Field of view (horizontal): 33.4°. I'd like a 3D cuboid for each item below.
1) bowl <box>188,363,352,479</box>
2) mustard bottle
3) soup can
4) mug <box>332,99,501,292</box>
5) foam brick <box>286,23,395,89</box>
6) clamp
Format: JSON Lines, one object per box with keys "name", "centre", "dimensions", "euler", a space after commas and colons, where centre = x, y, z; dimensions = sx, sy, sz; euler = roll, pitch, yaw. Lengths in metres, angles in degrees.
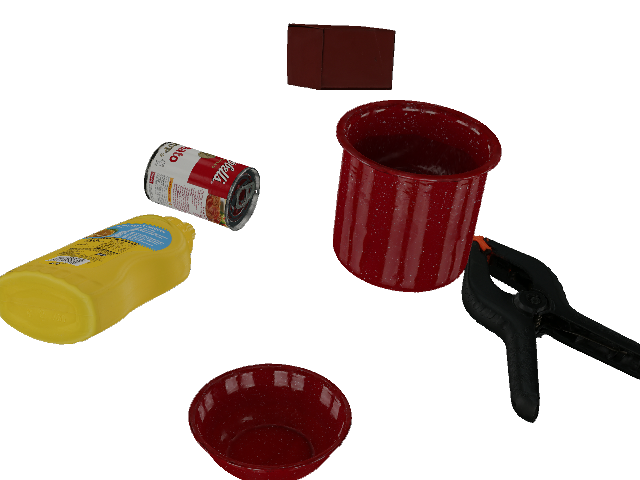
{"name": "bowl", "centre": [-0.050, 0.192, 1.066], "dimensions": [0.162, 0.055, 0.162], "euler": [1, 31, -1]}
{"name": "mustard bottle", "centre": [-0.160, 0.021, 0.854], "dimensions": [0.096, 0.058, 0.191], "euler": [5, 20, 27]}
{"name": "soup can", "centre": [-0.123, -0.057, 1.108], "dimensions": [0.102, 0.068, 0.068], "euler": [19, 7, 20]}
{"name": "mug", "centre": [0.057, -0.030, 0.624], "dimensions": [0.093, 0.081, 0.117], "euler": [22, 36, 21]}
{"name": "foam brick", "centre": [0.017, -0.154, 0.900], "dimensions": [0.078, 0.051, 0.053], "euler": [-6, 17, -34]}
{"name": "clamp", "centre": [0.169, 0.058, 0.800], "dimensions": [0.120, 0.039, 0.171], "euler": [-4, 45, -21]}
